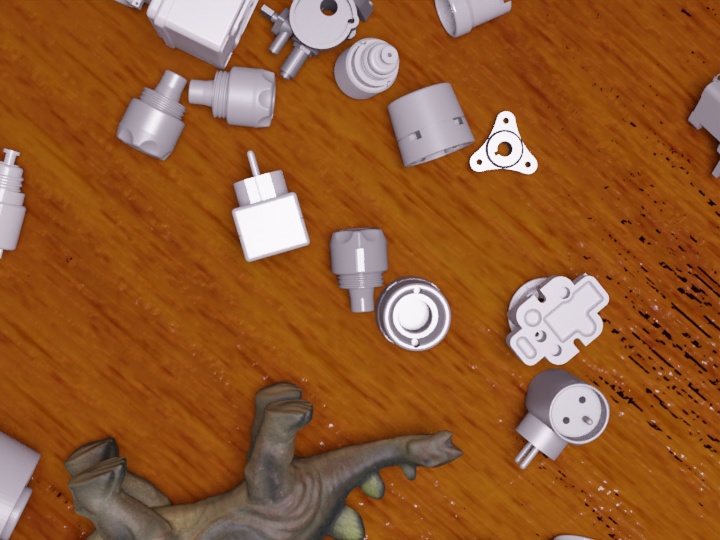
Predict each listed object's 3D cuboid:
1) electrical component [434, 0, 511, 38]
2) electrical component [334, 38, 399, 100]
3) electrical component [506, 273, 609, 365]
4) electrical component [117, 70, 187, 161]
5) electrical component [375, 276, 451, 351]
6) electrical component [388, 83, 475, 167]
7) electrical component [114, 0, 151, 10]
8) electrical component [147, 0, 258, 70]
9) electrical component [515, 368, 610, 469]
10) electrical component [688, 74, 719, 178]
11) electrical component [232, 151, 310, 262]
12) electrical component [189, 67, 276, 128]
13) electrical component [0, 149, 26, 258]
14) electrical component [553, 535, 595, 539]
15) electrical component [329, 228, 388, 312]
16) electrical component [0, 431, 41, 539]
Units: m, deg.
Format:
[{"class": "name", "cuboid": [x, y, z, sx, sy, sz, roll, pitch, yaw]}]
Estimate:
[{"class": "electrical component", "cuboid": [0.084, -0.200, 0.801, 0.046, 0.040, 0.040, -23, 93, -8]}, {"class": "electrical component", "cuboid": [0.009, -0.149, 0.783, 0.040, 0.078, 0.040, 0, 90, -18]}, {"class": "electrical component", "cuboid": [0.143, 0.035, 0.805, 0.078, 0.057, 0.058, -40, 94, -1]}, {"class": "electrical component", "cuboid": [-0.148, -0.115, 0.790, 0.043, 0.043, 0.062, 26, 89, -4]}, {"class": "electrical component", "cuboid": [0.040, 0.033, 0.804, 0.055, 0.047, 0.055, 0, 92, -3]}, {"class": "electrical component", "cuboid": [0.051, -0.108, 0.796, 0.055, 0.055, 0.047, -20, 90, -2]}, {"class": "electrical component", "cuboid": [-0.176, -0.229, 0.780, 0.089, 0.050, 0.055, 27, 91, -4]}, {"class": "electrical component", "cuboid": [-0.099, -0.205, 0.757, 0.056, 0.109, 0.108, 25, 91, -7]}, {"class": "electrical component", "cuboid": [0.142, 0.114, 0.798, 0.043, 0.077, 0.079, 38, 90, -4]}, {"class": "electrical component", "cuboid": [0.283, -0.112, 0.799, 0.042, 0.081, 0.063, -28, 64, -23]}, {"class": "electrical component", "cuboid": [-0.070, -0.050, 0.785, 0.047, 0.066, 0.076, -16, 93, -2]}, {"class": "electrical component", "cuboid": [-0.094, -0.128, 0.792, 0.062, 0.043, 0.043, 6, 92, -2]}, {"class": "electrical component", "cuboid": [-0.265, -0.050, 0.788, 0.040, 0.040, 0.078, 15, 91, -4]}, {"class": "electrical component", "cuboid": [0.167, 0.237, 0.815, 0.078, 0.058, 0.057, 10, 95, -3]}, {"class": "electrical component", "cuboid": [0.000, 0.000, 0.803, 0.043, 0.043, 0.062, -4, 94, -3]}, {"class": "electrical component", "cuboid": [-0.273, 0.163, 0.771, 0.064, 0.099, 0.099, 26, 91, -10]}]
